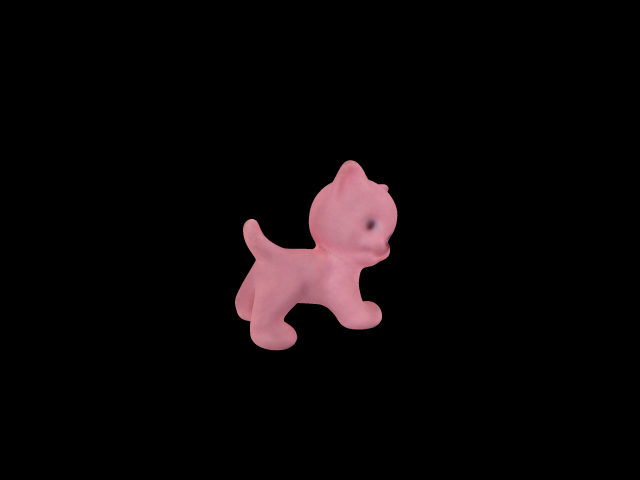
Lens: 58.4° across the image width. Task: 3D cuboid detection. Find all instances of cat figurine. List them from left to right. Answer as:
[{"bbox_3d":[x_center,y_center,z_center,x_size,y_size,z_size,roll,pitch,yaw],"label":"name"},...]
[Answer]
[{"bbox_3d":[0.004,0.001,0.400,0.128,0.118,0.067,-10,23,-26],"label":"cat figurine"}]
